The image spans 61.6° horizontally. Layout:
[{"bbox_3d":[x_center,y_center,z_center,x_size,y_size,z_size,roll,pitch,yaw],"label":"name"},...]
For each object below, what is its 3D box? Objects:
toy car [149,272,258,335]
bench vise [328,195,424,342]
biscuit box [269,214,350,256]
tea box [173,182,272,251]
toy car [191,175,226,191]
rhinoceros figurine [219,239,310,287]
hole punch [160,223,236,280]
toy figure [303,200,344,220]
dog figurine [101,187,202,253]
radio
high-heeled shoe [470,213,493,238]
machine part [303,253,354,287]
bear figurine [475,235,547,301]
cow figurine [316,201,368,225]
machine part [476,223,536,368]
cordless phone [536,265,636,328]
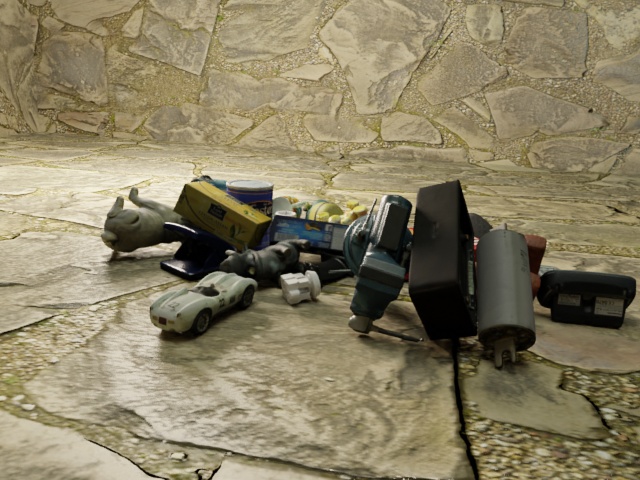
[{"bbox_3d":[-0.170,0.089,0.815,0.074,0.056,0.202,11,18,24],"label":"toy car"},{"bbox_3d":[0.089,0.050,0.865,0.129,0.223,0.240,7,-15,-4],"label":"bench vise"},{"bbox_3d":[-0.002,-0.003,1.106,0.203,0.059,0.063,8,-14,-4],"label":"biscuit box"},{"bbox_3d":[-0.193,-0.050,1.077,0.170,0.068,0.098,28,13,5],"label":"tea box"},{"bbox_3d":[-0.270,-0.100,1.419,0.161,0.109,0.103,4,34,-44],"label":"toy car"},{"bbox_3d":[-0.099,0.038,0.984,0.112,0.073,0.190,15,19,33],"label":"rhinoceros figurine"},{"bbox_3d":[-0.230,0.014,1.021,0.142,0.092,0.116,12,14,39],"label":"hole punch"},{"bbox_3d":[0.007,-0.059,1.321,0.082,0.089,0.180,-8,19,-8],"label":"toy figure"},{"bbox_3d":[-0.323,-0.014,1.091,0.191,0.121,0.172,18,41,1],"label":"dog figurine"},{"bbox_3d":[0.190,0.029,0.809,0.073,0.131,0.230,-9,40,24],"label":"radio"},{"bbox_3d":[0.358,-0.025,1.368,0.249,0.086,0.145,34,0,31],"label":"high-heeled shoe"},{"bbox_3d":[0.018,0.053,1.024,0.084,0.039,0.139,21,19,26],"label":"machine part"},{"bbox_3d":[0.268,0.051,0.916,0.196,0.131,0.120,16,53,19],"label":"bear figurine"},{"bbox_3d":[0.032,-0.016,1.201,0.167,0.098,0.068,-24,30,-21],"label":"cow figurine"},{"bbox_3d":[0.267,0.071,0.776,0.079,0.079,0.243,6,51,9],"label":"machine part"},{"bbox_3d":[0.448,0.079,0.943,0.147,0.088,0.184,5,12,9],"label":"cordless phone"}]
